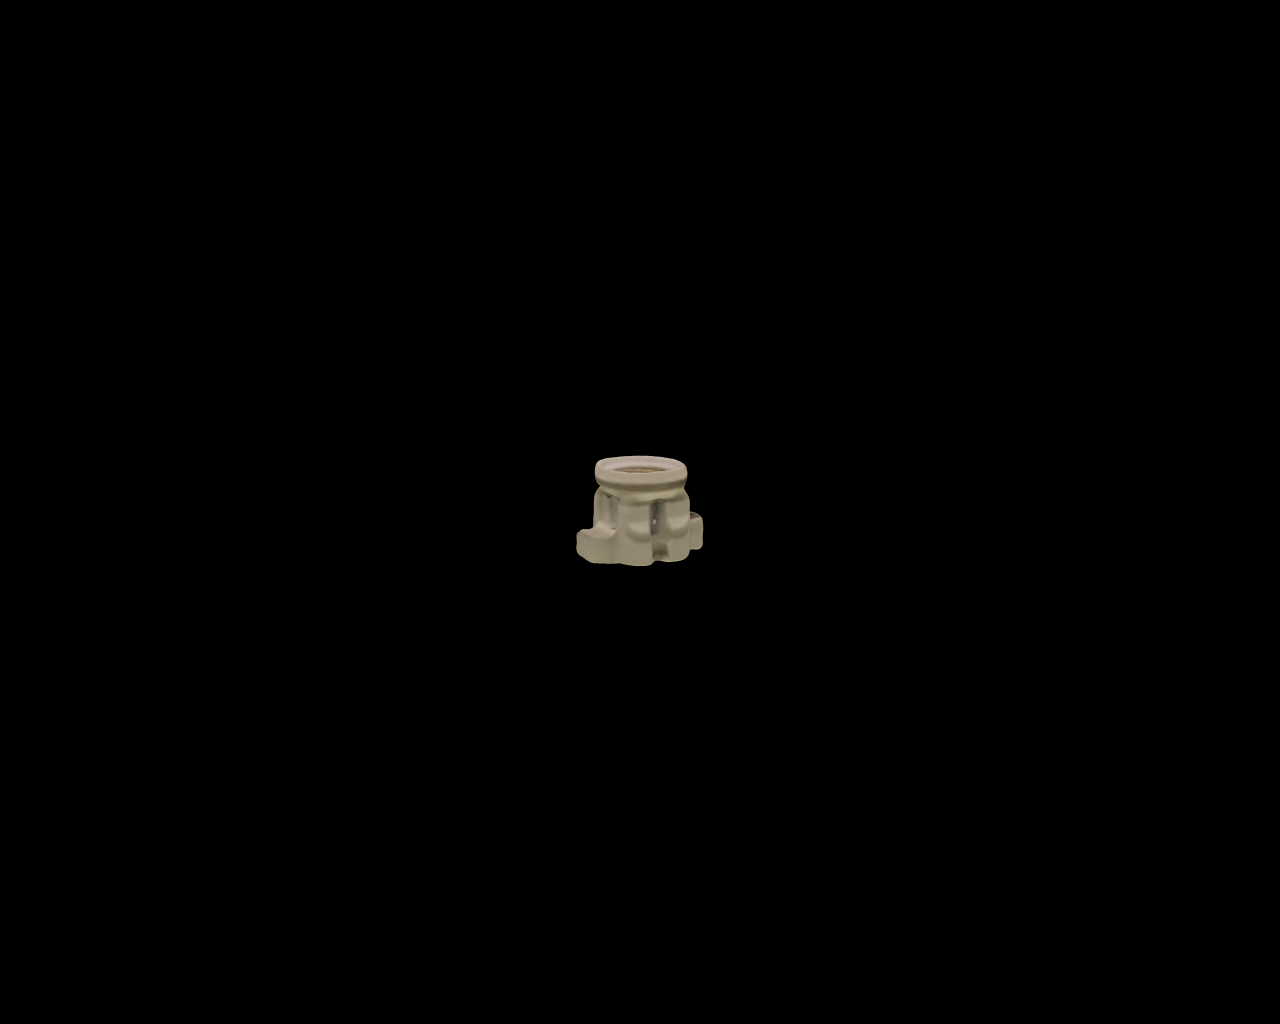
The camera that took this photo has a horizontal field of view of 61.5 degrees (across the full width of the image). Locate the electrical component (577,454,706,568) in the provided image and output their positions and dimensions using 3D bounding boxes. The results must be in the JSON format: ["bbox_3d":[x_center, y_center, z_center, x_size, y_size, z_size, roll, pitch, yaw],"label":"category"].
[{"bbox_3d":[0.001,-0.003,0.650,0.078,0.057,0.058,-7,16,-26],"label":"electrical component"}]
